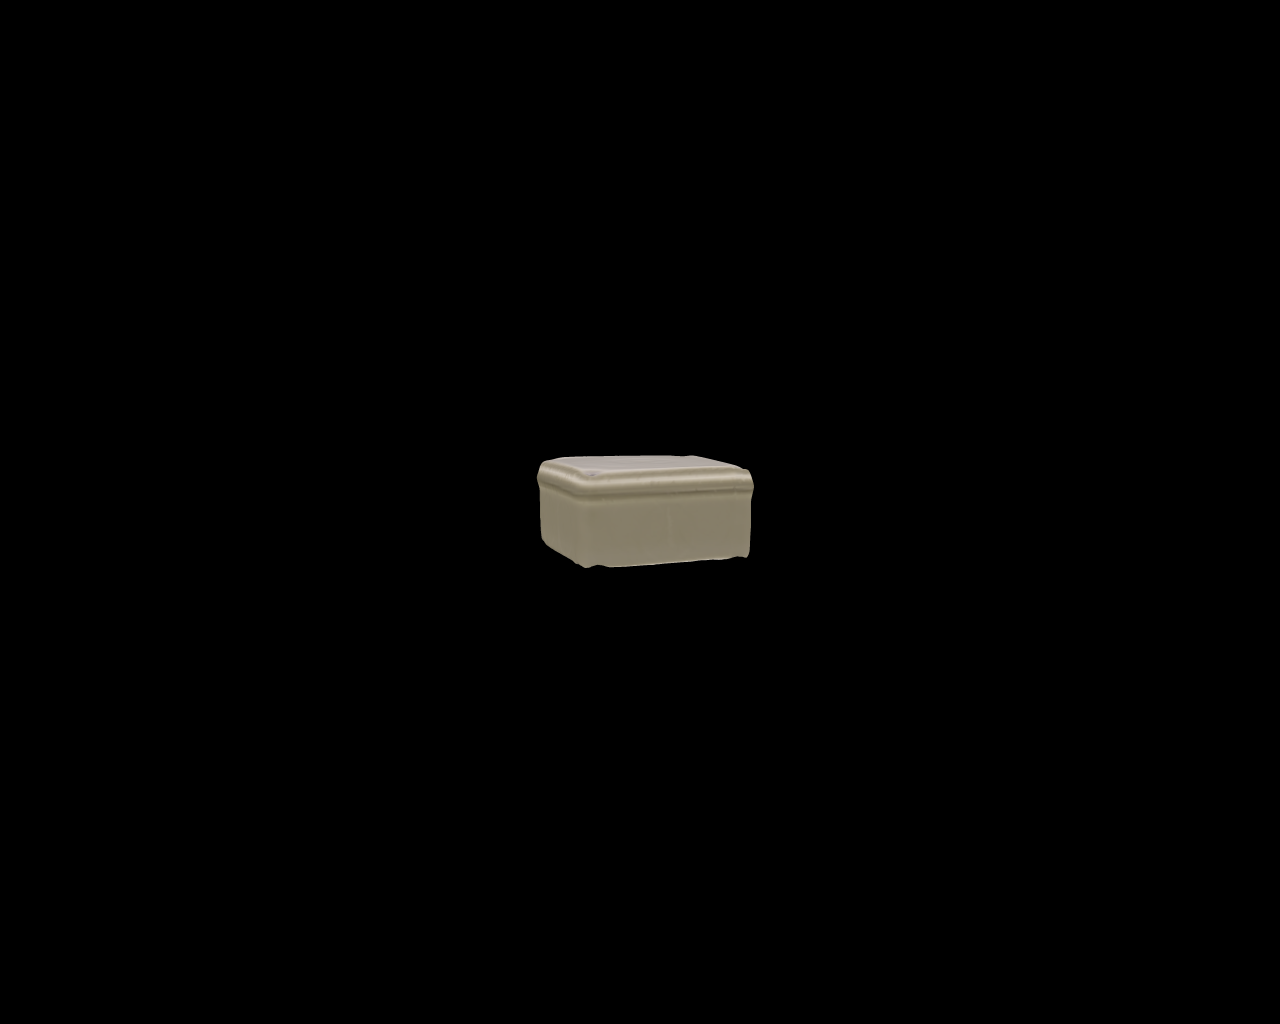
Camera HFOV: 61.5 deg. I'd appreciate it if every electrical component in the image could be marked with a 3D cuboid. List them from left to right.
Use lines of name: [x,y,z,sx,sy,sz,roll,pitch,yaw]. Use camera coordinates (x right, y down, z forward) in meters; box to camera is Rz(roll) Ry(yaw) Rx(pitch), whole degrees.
electrical component: [0.001,-0.003,0.650,0.109,0.056,0.109,-2,8,-18]
